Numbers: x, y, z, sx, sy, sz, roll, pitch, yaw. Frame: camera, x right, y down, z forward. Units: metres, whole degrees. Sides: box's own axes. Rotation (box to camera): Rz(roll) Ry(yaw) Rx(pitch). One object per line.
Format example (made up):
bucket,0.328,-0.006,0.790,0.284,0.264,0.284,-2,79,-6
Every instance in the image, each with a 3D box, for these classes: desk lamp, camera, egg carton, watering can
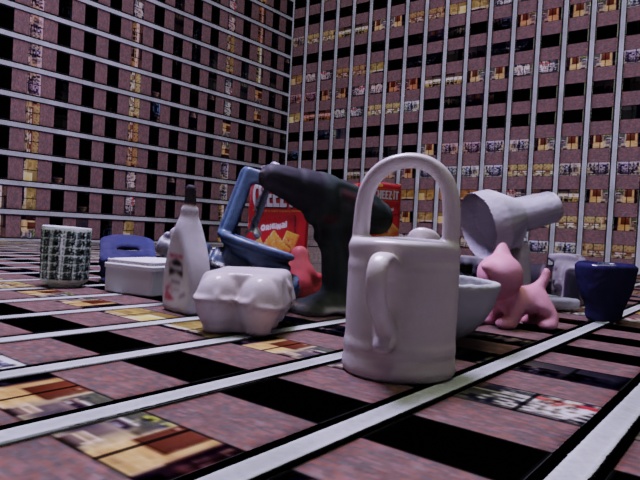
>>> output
desk lamp,0.356,0.016,1.031,0.203,0.213,0.117,3,1,-15
camera,0.484,0.076,1.191,0.136,0.101,0.144,4,1,26
egg carton,-0.086,0.070,0.690,0.107,0.069,0.150,3,1,3
watering can,0.075,0.020,0.517,0.101,0.194,0.173,3,1,0

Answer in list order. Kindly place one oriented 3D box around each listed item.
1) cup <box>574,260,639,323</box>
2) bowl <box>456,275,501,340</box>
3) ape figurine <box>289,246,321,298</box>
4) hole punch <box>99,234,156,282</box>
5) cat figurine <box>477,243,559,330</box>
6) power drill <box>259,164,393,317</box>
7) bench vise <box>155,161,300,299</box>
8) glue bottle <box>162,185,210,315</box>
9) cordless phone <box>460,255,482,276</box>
cup,0.447,0.082,0.919,0.092,0.095,0.117,3,1,-9
bowl,0.124,0.079,0.669,0.167,0.075,0.167,3,1,0
ape figurine,-0.034,0.056,0.985,0.077,0.092,0.076,3,1,13
hole punch,-0.368,0.036,1.105,0.109,0.091,0.101,3,1,-23
cat figurine,0.271,0.063,0.803,0.128,0.118,0.067,3,1,-16
power drill,0.008,0.003,0.837,0.230,0.208,0.075,2,2,-37
bench vise,-0.128,-0.010,0.841,0.208,0.220,0.121,3,1,-24
glue bottle,-0.180,0.012,0.777,0.077,0.173,0.037,4,2,42
cordless phone,0.315,0.025,1.162,0.147,0.185,0.094,4,2,40
